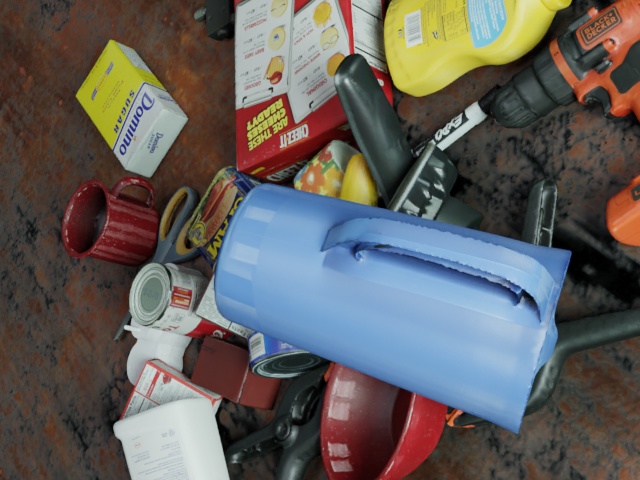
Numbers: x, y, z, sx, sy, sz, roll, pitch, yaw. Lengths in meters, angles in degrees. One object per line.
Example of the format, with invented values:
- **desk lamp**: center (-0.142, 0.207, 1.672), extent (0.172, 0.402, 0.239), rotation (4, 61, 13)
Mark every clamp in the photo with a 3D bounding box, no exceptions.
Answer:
- **clamp**: center (0.175, 0.076, 0.836), extent (0.165, 0.036, 0.210), rotation (45, 111, 42)
- **clamp**: center (-0.022, 0.192, 0.992), extent (0.172, 0.039, 0.120), rotation (-51, 47, 22)

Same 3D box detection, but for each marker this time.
- **marker**: center (0.122, -0.100, 0.959), extent (0.121, 0.020, 0.020), rotation (-37, 53, 31)

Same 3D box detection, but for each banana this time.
- **banana**: center (0.006, 0.015, 0.972), extent (0.069, 0.037, 0.198), rotation (37, 114, 2)

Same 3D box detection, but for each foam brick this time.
- **foam brick**: center (-0.081, 0.132, 1.063), extent (0.078, 0.051, 0.053), rotation (15, 86, 46)

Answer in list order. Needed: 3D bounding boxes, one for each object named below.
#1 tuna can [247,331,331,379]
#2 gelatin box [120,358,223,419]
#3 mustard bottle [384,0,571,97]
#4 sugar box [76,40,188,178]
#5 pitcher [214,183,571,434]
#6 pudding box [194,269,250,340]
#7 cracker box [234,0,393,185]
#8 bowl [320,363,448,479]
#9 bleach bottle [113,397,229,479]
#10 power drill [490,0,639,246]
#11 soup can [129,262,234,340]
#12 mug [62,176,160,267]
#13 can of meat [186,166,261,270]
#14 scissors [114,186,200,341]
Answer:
- **tuna can**: center (-0.024, 0.101, 0.990), extent (0.086, 0.086, 0.034), rotation (-26, 62, 37)
- **gelatin box**: center (-0.155, 0.176, 1.113), extent (0.089, 0.030, 0.073), rotation (26, 96, 18)
- **mustard bottle**: center (0.146, -0.199, 0.940), extent (0.192, 0.058, 0.096), rotation (-16, 68, 41)
- **sugar box**: center (-0.236, -0.165, 1.319), extent (0.093, 0.048, 0.176), rotation (-55, 45, 16)
- **pitcher**: center (0.051, 0.035, 0.764), extent (0.243, 0.144, 0.149), rotation (16, 112, 13)
- **pudding box**: center (-0.059, 0.042, 1.047), extent (0.090, 0.039, 0.113), rotation (27, 100, 2)
- **cracker box**: center (-0.009, -0.183, 1.082), extent (0.164, 0.072, 0.213), rotation (-21, 63, 40)
- **bowl**: center (0.060, 0.139, 0.896), extent (0.162, 0.055, 0.162), rotation (-47, 34, 47)
- **bleach bottle**: center (-0.124, 0.285, 1.025), extent (0.103, 0.068, 0.251), rotation (-24, 74, 31)
- **power drill**: center (0.228, -0.092, 0.823), extent (0.185, 0.057, 0.188), rotation (-36, 54, 31)
- **soup can**: center (-0.137, 0.065, 1.103), extent (0.069, 0.102, 0.068), rotation (-16, 66, 40)
- **mug**: center (-0.236, -0.025, 1.246), extent (0.117, 0.081, 0.093), rotation (-55, 46, 17)
- **can of meat**: center (-0.087, -0.016, 1.115), extent (0.102, 0.057, 0.084), rotation (-57, 43, 13)
- **scissors**: center (-0.176, 0.038, 1.214), extent (0.096, 0.016, 0.202), rotation (26, 96, 46)
